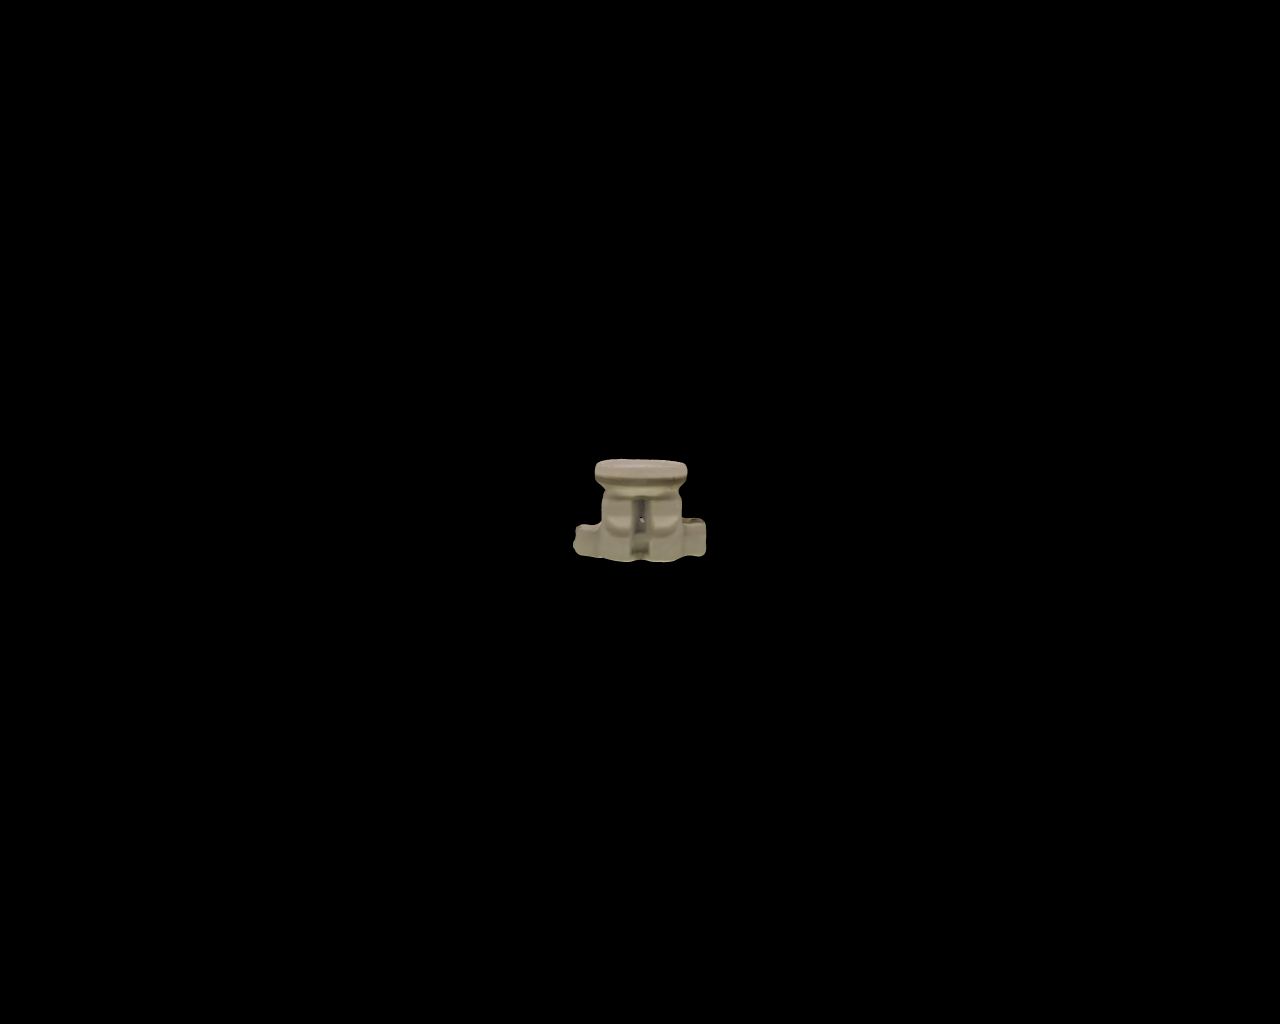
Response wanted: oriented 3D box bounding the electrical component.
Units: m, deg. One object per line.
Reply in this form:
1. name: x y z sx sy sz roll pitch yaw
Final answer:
1. electrical component: 0.001 -0.003 0.650 0.078 0.057 0.058 0 8 0
